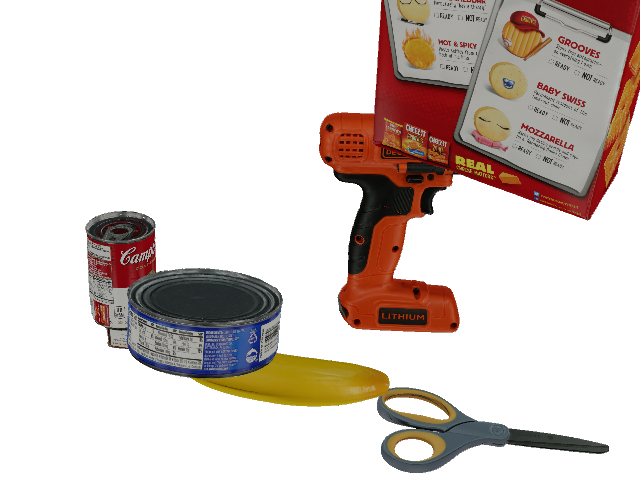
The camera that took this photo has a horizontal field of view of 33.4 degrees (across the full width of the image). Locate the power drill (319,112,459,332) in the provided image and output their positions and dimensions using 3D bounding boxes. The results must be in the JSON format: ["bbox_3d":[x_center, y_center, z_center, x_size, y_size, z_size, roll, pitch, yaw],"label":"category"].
[{"bbox_3d":[0.088,-0.017,0.904,0.184,0.188,0.057,2,17,-1],"label":"power drill"}]

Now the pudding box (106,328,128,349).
[{"bbox_3d":[-0.186,0.104,1.279,0.114,0.039,0.090,3,14,18],"label":"pudding box"}]

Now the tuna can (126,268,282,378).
[{"bbox_3d":[-0.065,0.045,0.594,0.086,0.034,0.086,5,17,-2],"label":"tuna can"}]

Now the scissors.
[{"bbox_3d":[0.139,0.178,0.914,0.202,0.016,0.096,17,42,15],"label":"scissors"}]

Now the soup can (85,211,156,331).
[{"bbox_3d":[-0.198,0.031,1.069,0.068,0.102,0.068,2,26,-1],"label":"soup can"}]

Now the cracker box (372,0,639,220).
[{"bbox_3d":[0.124,-0.135,0.678,0.164,0.214,0.072,22,46,21],"label":"cracker box"}]

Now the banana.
[{"bbox_3d":[-0.047,0.095,0.818,0.198,0.037,0.069,12,27,29],"label":"banana"}]
